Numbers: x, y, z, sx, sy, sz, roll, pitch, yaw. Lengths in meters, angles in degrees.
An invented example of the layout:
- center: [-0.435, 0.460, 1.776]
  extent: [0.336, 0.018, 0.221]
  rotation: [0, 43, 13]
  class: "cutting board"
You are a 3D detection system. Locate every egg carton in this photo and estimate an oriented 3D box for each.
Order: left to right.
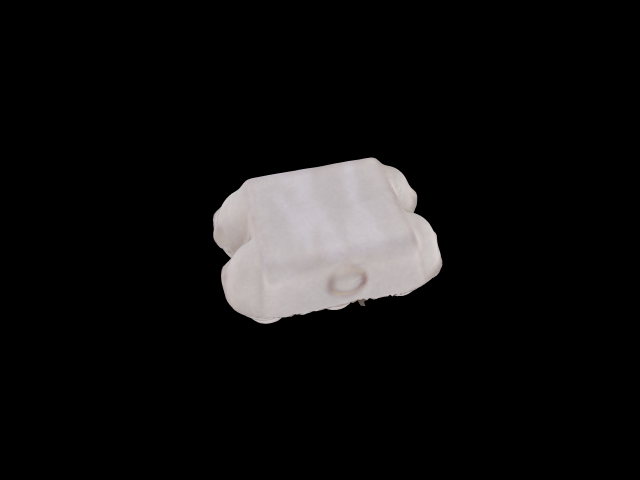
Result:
- center: [0.004, 0.001, 0.400]
  extent: [0.150, 0.069, 0.107]
  rotation: [-12, 50, -10]
  class: "egg carton"
